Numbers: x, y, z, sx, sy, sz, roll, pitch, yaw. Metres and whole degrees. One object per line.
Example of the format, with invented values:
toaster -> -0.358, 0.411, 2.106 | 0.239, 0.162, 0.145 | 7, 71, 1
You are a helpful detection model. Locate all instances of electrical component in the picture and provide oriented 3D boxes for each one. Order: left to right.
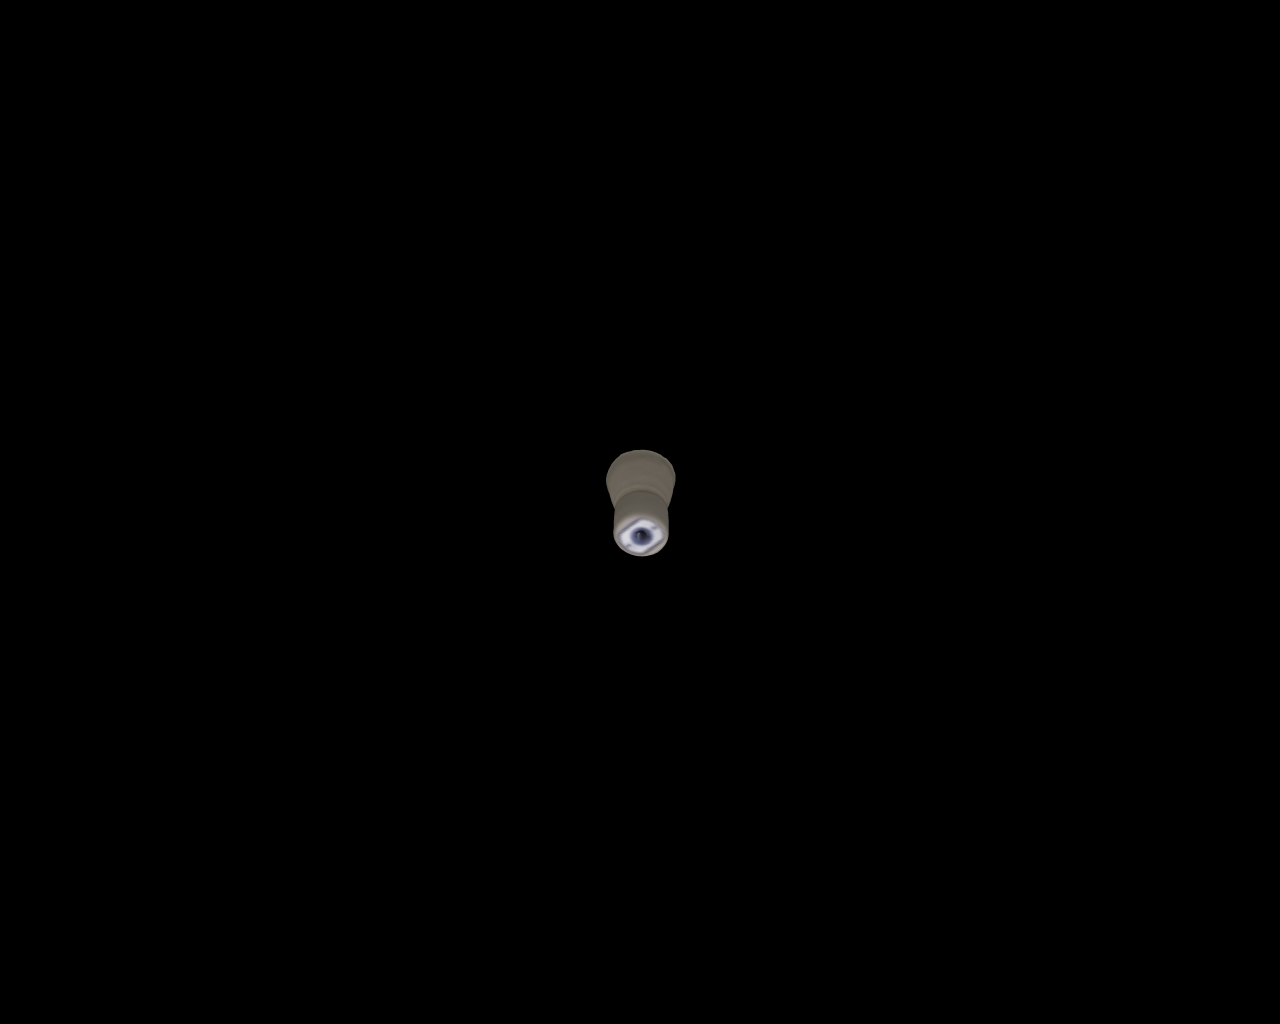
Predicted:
electrical component -> 0.001, -0.003, 0.650 | 0.044, 0.044, 0.065 | 0, 36, 0
